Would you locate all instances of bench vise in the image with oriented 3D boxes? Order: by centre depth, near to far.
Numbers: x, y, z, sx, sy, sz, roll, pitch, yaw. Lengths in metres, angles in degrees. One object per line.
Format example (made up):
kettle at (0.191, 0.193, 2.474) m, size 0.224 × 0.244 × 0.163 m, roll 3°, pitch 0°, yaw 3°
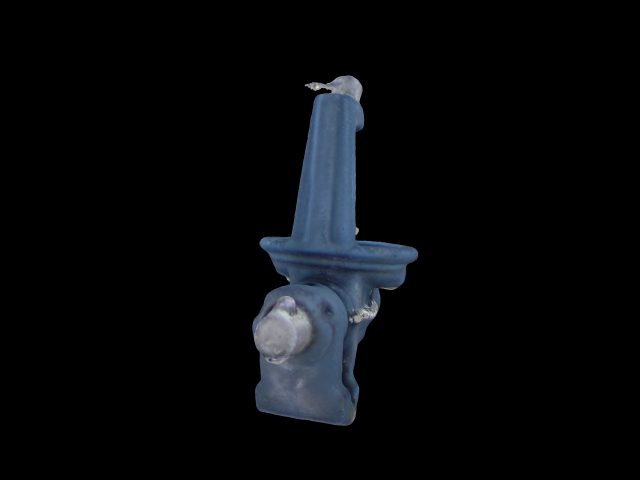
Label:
bench vise at (0.016, 0.001, 0.400) m, size 0.121 × 0.220 × 0.207 m, roll -1°, pitch 18°, yaw -2°
